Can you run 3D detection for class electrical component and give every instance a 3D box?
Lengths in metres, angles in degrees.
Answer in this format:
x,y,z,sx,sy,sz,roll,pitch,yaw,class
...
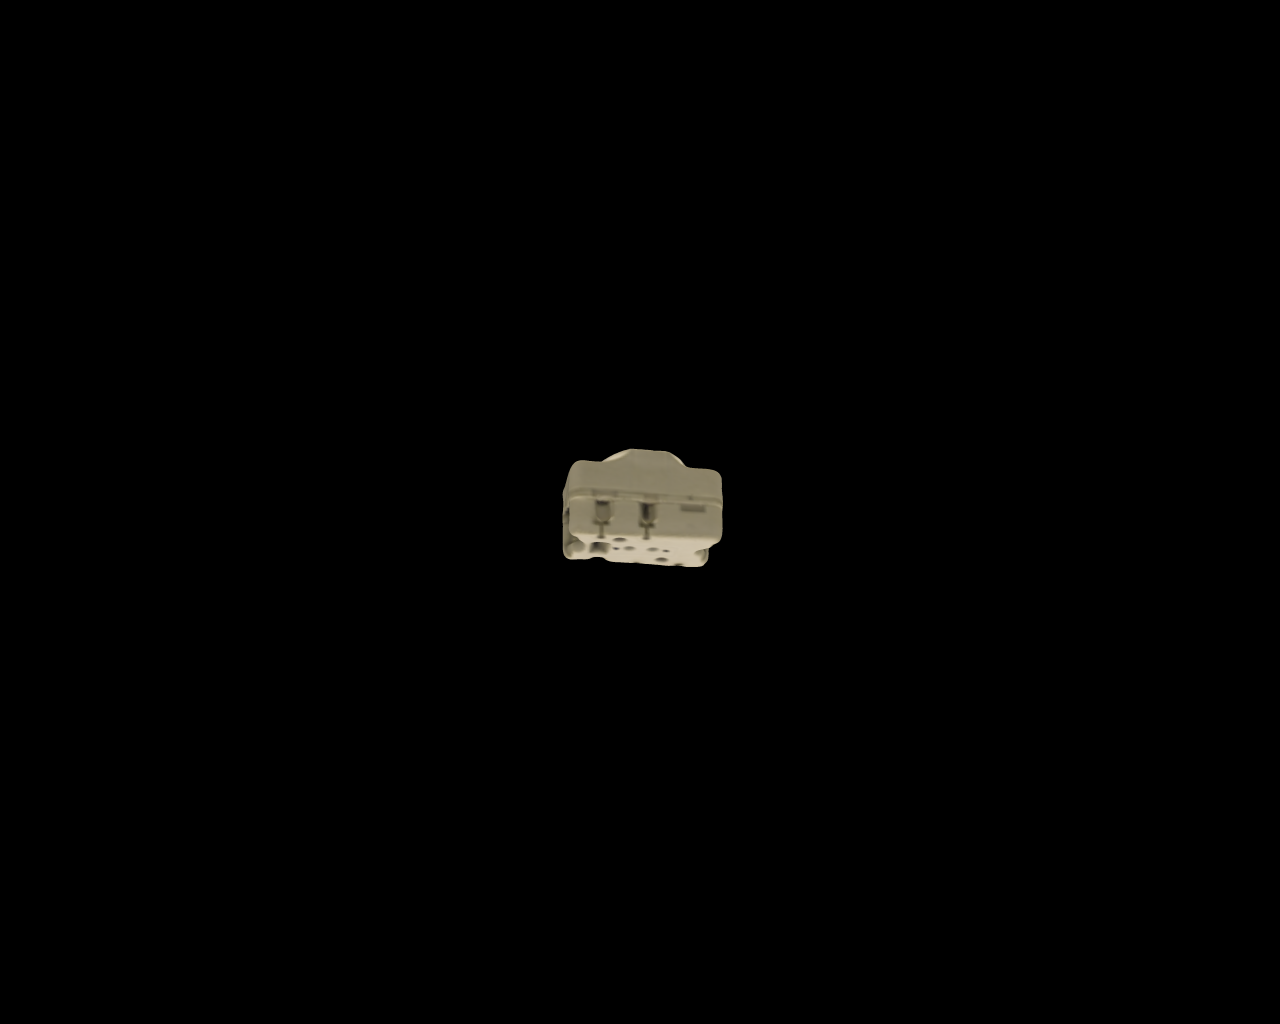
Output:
x,y,z,sx,sy,sz,roll,pitch,yaw,class
0.001,-0.003,0.650,0.089,0.056,0.050,4,-24,-9,electrical component
